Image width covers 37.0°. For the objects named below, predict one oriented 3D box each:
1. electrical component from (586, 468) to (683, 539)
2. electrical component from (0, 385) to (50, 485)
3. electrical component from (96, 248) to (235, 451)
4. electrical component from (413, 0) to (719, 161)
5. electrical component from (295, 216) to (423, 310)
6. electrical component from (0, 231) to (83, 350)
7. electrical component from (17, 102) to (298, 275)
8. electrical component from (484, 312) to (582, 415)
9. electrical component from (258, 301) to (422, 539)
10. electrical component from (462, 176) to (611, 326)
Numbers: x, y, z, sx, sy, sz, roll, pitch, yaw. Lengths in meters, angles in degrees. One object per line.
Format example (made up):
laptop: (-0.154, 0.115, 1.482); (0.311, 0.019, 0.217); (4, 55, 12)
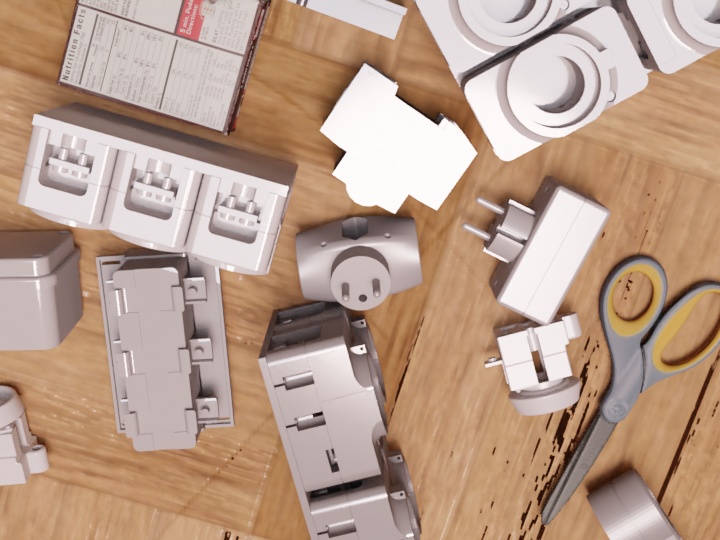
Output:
electrical component: (0.193, 0.210, 0.737); (0.074, 0.052, 0.138); (-33, 101, 8)
electrical component: (-0.247, 0.111, 0.722); (0.066, 0.048, 0.055); (-5, 111, 2)
electrical component: (-0.128, 0.051, 0.697); (0.079, 0.063, 0.121); (-4, 103, 1)
electrical component: (0.135, -0.150, 0.586); (0.186, 0.060, 0.105); (-28, 101, 8)
electrical component: (0.000, 0.000, 0.675); (0.077, 0.079, 0.043); (-8, 115, 2)
electrical component: (-0.239, 0.012, 0.681); (0.113, 0.078, 0.057); (-1, 106, 1)
electrical component: (-0.120, -0.049, 0.659); (0.150, 0.089, 0.061); (16, 103, -3)
electrical component: (0.117, 0.063, 0.707); (0.066, 0.048, 0.055); (-15, 95, 4)
electrical component: (-0.006, 0.119, 0.690); (0.060, 0.105, 0.186); (-14, 103, 4)
electrical component: (0.103, -0.021, 0.686); (0.076, 0.047, 0.083); (26, 102, -5)
